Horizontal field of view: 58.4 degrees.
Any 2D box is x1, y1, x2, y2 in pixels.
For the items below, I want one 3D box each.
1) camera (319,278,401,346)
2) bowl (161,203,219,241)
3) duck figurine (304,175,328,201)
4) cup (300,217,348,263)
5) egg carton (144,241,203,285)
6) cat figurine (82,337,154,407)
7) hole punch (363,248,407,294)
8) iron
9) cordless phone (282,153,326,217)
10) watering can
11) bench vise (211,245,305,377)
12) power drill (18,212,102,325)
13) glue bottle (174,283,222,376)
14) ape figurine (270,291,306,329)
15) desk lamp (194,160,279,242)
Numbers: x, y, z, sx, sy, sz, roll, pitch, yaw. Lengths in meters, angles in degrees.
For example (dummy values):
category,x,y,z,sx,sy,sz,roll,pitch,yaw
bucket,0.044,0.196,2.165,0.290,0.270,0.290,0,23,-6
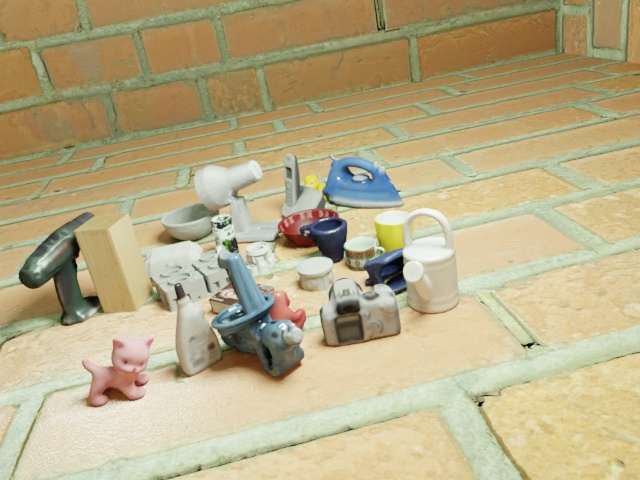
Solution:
category,x,y,z,sx,sy,sz,roll,pitch,yaw
camera,0.068,0.115,1.073,0.143,0.101,0.136,-10,24,0
bowl,-0.362,-0.044,1.634,0.167,0.075,0.167,-8,24,4
duck figurine,-0.019,-0.155,1.731,0.077,0.086,0.105,7,29,34
cup,0.012,0.005,1.349,0.117,0.095,0.092,-2,25,18
egg carton,-0.361,0.057,1.414,0.150,0.069,0.107,-13,24,-6
cat figurine,-0.347,0.215,0.994,0.128,0.118,0.067,-11,24,-2
hole punch,0.150,0.050,1.198,0.109,0.091,0.100,-21,26,-23
iron,0.124,-0.176,1.651,0.257,0.142,0.119,10,31,38
cordless phone,-0.054,-0.143,1.596,0.094,0.185,0.147,-26,28,-32
watering can,0.206,0.036,1.078,0.100,0.194,0.173,-6,24,9
bench vise,-0.107,0.114,0.998,0.206,0.220,0.122,3,27,27
power drill,-0.560,0.071,1.290,0.075,0.209,0.230,-1,25,20
glue bottle,-0.229,0.152,1.019,0.078,0.173,0.037,-27,29,-32
ape figurine,-0.071,0.137,1.089,0.077,0.092,0.076,5,28,31
desk lamp,-0.217,-0.108,1.546,0.202,0.214,0.118,-3,25,17
